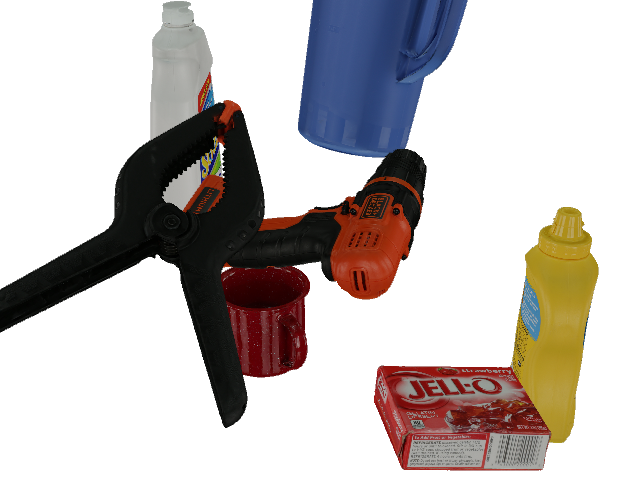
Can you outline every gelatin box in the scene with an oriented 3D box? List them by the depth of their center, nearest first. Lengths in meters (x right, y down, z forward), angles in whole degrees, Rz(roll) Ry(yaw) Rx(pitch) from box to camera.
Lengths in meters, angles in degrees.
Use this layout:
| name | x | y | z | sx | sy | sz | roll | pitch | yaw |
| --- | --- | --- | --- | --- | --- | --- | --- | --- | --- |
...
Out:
| name | x | y | z | sx | sy | sz | roll | pitch | yaw |
| --- | --- | --- | --- | --- | --- | --- | --- | --- | --- |
| gelatin box | 0.082 | 0.104 | 0.636 | 0.089 | 0.030 | 0.073 | 3 | 24 | -11 |

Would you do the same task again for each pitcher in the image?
| name | x | y | z | sx | sy | sz | roll | pitch | yaw |
| --- | --- | --- | --- | --- | --- | --- | --- | --- | --- |
| pitcher | 0.057 | -0.203 | 0.994 | 0.145 | 0.243 | 0.149 | 11 | 17 | 3 |

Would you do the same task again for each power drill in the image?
| name | x | y | z | sx | sy | sz | roll | pitch | yaw |
| --- | --- | --- | --- | --- | --- | --- | --- | --- | --- |
| power drill | -0.012 | -0.020 | 0.867 | 0.188 | 0.057 | 0.184 | -2 | 31 | 18 |

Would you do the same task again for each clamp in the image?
| name | x | y | z | sx | sy | sz | roll | pitch | yaw |
| --- | --- | --- | --- | --- | --- | --- | --- | --- | --- |
| clamp | -0.084 | 0.005 | 0.655 | 0.164 | 0.209 | 0.036 | 27 | -28 | 6 |

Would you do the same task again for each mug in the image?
| name | x | y | z | sx | sy | sz | roll | pitch | yaw |
| --- | --- | --- | --- | --- | --- | --- | --- | --- | --- |
| mug | -0.048 | 0.082 | 1.020 | 0.093 | 0.081 | 0.117 | -20 | 33 | -32 |

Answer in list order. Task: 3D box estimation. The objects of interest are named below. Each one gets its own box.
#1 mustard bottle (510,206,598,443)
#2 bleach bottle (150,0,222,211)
| name | x | y | z | sx | sy | sz | roll | pitch | yaw |
| --- | --- | --- | --- | --- | --- | --- | --- | --- | --- |
| mustard bottle | 0.190 | 0.063 | 0.874 | 0.058 | 0.192 | 0.096 | 4 | 25 | 3 |
| bleach bottle | -0.140 | -0.114 | 1.089 | 0.068 | 0.251 | 0.102 | 5 | 27 | 13 |
